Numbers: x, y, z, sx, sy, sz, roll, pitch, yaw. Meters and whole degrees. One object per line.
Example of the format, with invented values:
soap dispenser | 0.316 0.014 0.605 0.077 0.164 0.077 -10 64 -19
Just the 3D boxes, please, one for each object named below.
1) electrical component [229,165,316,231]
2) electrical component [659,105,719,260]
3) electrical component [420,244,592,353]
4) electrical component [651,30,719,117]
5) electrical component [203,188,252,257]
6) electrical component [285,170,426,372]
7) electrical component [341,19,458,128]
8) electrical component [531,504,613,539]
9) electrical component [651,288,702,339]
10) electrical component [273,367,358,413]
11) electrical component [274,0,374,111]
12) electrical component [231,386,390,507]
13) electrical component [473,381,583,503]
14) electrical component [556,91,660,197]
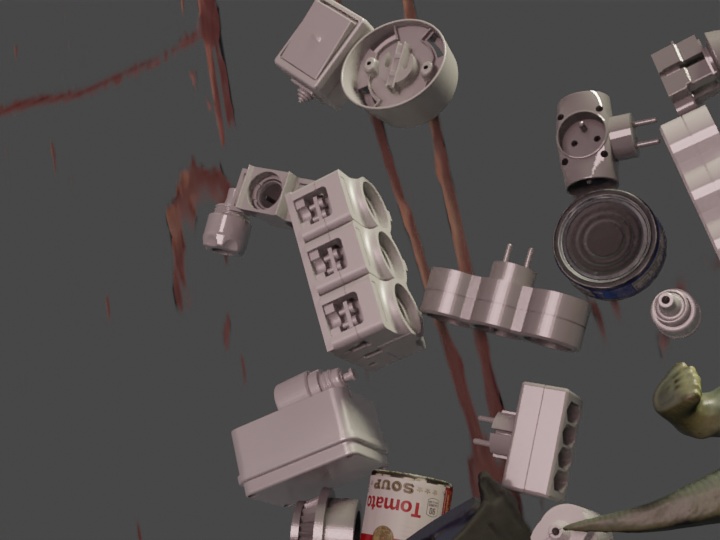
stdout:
electrical component | -0.074 -0.063 0.990 0.081 0.064 0.042 13 79 29
electrical component | 0.288 -0.066 0.816 0.074 0.052 0.138 -25 65 18
electrical component | 0.121 0.015 0.873 0.138 0.052 0.073 13 81 29
electrical component | 0.271 -0.160 0.858 0.055 0.048 0.066 -26 57 22
electrical component | -0.123 -0.046 1.021 0.043 0.043 0.062 6 76 28
electrical component | 0.000 0.000 0.918 0.062 0.089 0.150 -25 65 18
electrical component | 0.037 -0.178 0.970 0.099 0.064 0.099 -8 71 25
electrical component | 0.154 0.193 0.784 0.043 0.081 0.043 -8 71 24
electrical component | 0.235 0.030 0.806 0.035 0.061 0.035 -8 71 24
electrical component | -0.038 0.105 0.932 0.078 0.040 0.040 -27 64 17
electrical component | -0.033 -0.201 1.015 0.062 0.061 0.096 38 93 31
electrical component | -0.041 0.150 0.898 0.113 0.078 0.057 -25 62 18
electrical component | 0.125 0.131 0.838 0.076 0.047 0.083 7 77 28
electrical component | 0.203 -0.106 0.876 0.079 0.044 0.077 -10 70 23
